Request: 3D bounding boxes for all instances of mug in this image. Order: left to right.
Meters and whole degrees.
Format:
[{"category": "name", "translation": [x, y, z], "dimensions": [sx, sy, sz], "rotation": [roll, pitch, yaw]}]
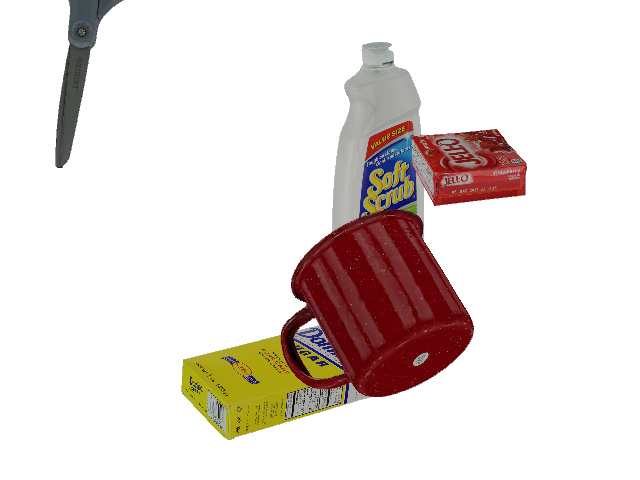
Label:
[{"category": "mug", "translation": [0.030, 0.047, 0.652], "dimensions": [0.117, 0.081, 0.093], "rotation": [-31, -28, 3]}]

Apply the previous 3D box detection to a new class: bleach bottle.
[{"category": "bleach bottle", "translation": [0.054, -0.073, 1.082], "dimensions": [0.102, 0.251, 0.068], "rotation": [-10, 23, -16]}]

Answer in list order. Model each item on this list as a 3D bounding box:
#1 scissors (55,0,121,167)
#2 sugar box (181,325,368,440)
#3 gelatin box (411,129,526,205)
[{"category": "scissors", "translation": [-0.147, -0.152, 0.743], "dimensions": [0.096, 0.202, 0.016], "rotation": [-8, -12, -9]}, {"category": "sugar box", "translation": [-0.037, 0.133, 1.042], "dimensions": [0.175, 0.048, 0.093], "rotation": [-14, 32, -32]}, {"category": "gelatin box", "translation": [0.116, -0.060, 0.849], "dimensions": [0.073, 0.030, 0.089], "rotation": [-6, 25, -5]}]
